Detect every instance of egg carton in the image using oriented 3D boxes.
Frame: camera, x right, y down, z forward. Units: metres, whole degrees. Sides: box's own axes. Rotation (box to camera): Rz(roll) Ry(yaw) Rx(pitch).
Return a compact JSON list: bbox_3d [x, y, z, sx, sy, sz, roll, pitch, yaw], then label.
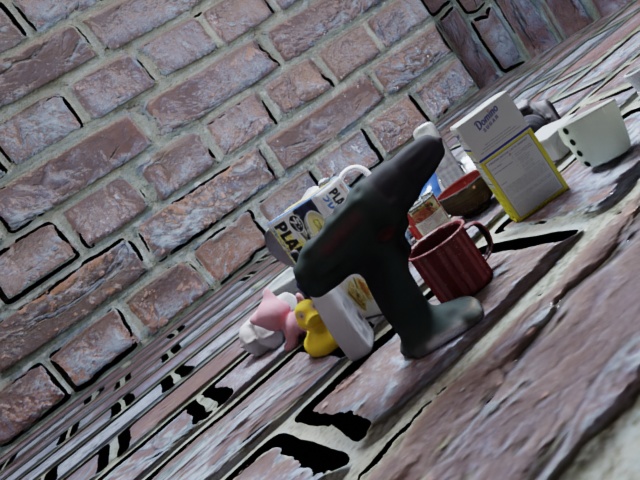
[{"bbox_3d":[-0.099,0.172,1.183,0.107,0.069,0.150,-31,8,32],"label":"egg carton"}]

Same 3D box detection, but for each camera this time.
[{"bbox_3d":[0.424,-0.230,1.204,0.143,0.101,0.137,-32,8,32],"label":"camera"}]

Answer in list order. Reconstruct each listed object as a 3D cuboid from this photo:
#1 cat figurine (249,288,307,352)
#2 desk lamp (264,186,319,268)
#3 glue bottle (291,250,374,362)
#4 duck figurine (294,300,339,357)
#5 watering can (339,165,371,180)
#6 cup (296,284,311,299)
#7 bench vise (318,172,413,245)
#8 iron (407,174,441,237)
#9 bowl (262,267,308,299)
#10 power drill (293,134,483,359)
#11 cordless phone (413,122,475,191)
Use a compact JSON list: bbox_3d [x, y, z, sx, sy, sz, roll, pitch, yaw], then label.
[{"bbox_3d":[-0.063,0.137,1.043,0.127,0.118,0.067,-30,9,39],"label":"cat figurine"},{"bbox_3d":[0.011,0.004,1.174,0.117,0.213,0.204,-29,10,43],"label":"desk lamp"},{"bbox_3d":[0.013,0.083,0.798,0.037,0.173,0.078,-34,8,16],"label":"glue bottle"},{"bbox_3d":[-0.008,0.134,0.924,0.077,0.086,0.104,-37,7,-9],"label":"duck figurine"},{"bbox_3d":[0.116,-0.095,1.413,0.101,0.194,0.172,-37,7,-10],"label":"watering can"},{"bbox_3d":[0.023,0.085,1.068,0.091,0.095,0.118,-30,9,37],"label":"cup"},{"bbox_3d":[0.075,-0.035,1.098,0.121,0.220,0.207,-35,7,10],"label":"bench vise"},{"bbox_3d":[0.196,-0.099,1.266,0.258,0.141,0.118,-36,7,-2],"label":"iron"},{"bbox_3d":[-0.052,0.107,1.371,0.167,0.075,0.167,-35,7,5],"label":"bowl"},{"bbox_3d":[0.094,0.022,0.670,0.229,0.208,0.075,-35,7,11],"label":"power drill"},{"bbox_3d":[0.286,-0.177,1.166,0.147,0.185,0.094,-33,8,22],"label":"cordless phone"}]
